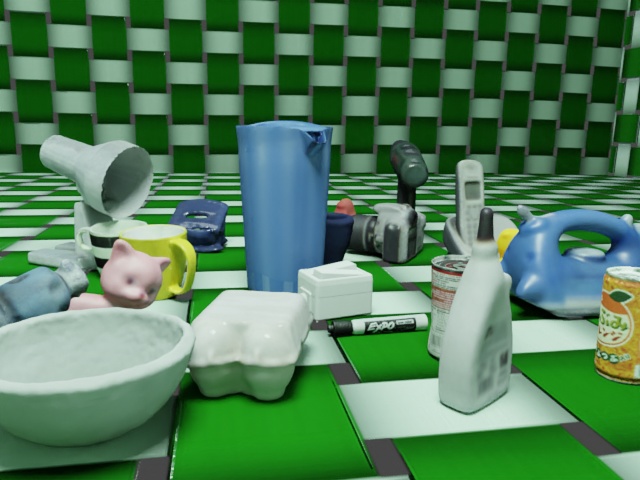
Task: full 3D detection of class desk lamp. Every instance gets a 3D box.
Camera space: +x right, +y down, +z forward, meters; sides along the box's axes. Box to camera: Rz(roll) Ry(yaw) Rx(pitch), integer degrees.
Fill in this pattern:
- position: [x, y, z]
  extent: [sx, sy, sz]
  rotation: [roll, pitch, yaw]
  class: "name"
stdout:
- position: [-0.378, -0.061, 0.935]
  extent: [0.202, 0.213, 0.118]
  rotation: [6, 12, 21]
  class: "desk lamp"

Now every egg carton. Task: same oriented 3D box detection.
- position: [-0.065, 0.095, 0.554]
  extent: [0.107, 0.069, 0.150]
  rotation: [2, 11, 5]
  class: "egg carton"

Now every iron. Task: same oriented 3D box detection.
- position: [0.367, 0.021, 0.782]
  extent: [0.259, 0.141, 0.118]
  rotation: [-2, 12, -14]
  class: "iron"

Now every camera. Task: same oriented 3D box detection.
- position: [0.118, -0.022, 1.076]
  extent: [0.136, 0.101, 0.143]
  rotation: [6, 13, 25]
  class: "camera"

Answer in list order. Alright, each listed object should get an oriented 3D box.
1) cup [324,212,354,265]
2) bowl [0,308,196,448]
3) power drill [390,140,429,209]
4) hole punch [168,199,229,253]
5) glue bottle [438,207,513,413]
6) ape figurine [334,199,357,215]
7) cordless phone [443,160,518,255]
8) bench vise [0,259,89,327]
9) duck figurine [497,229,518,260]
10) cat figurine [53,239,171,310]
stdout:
- position: [0.009, 0.003, 0.952]
  extent: [0.091, 0.095, 0.117]
  rotation: [1, 11, -1]
  class: "cup"
- position: [-0.182, 0.112, 0.447]
  extent: [0.167, 0.075, 0.167]
  rotation: [1, 11, 0]
  class: "bowl"
- position: [0.183, -0.109, 1.240]
  extent: [0.075, 0.208, 0.229]
  rotation: [0, 11, -3]
  class: "power drill"
- position: [-0.230, -0.028, 1.095]
  extent: [0.108, 0.091, 0.101]
  rotation: [2, 11, 3]
  class: "hole punch"
- position: [0.140, 0.057, 0.498]
  extent: [0.078, 0.173, 0.037]
  rotation: [-10, 16, -42]
  class: "glue bottle"
- position: [0.049, -0.039, 1.175]
  extent: [0.076, 0.092, 0.077]
  rotation: [-5, 13, -28]
  class: "ape figurine"
- position: [0.289, -0.046, 0.997]
  extent: [0.148, 0.185, 0.094]
  rotation: [-5, 13, -27]
  class: "cordless phone"
- position: [-0.313, 0.027, 0.485]
  extent: [0.121, 0.220, 0.208]
  rotation: [6, 12, 23]
  class: "bench vise"
- position: [0.293, 0.026, 0.892]
  extent: [0.077, 0.086, 0.105]
  rotation: [11, 15, 41]
  class: "duck figurine"
- position: [-0.224, 0.055, 0.614]
  extent: [0.128, 0.118, 0.067]
  rotation: [-2, 12, -17]
  class: "cat figurine"
